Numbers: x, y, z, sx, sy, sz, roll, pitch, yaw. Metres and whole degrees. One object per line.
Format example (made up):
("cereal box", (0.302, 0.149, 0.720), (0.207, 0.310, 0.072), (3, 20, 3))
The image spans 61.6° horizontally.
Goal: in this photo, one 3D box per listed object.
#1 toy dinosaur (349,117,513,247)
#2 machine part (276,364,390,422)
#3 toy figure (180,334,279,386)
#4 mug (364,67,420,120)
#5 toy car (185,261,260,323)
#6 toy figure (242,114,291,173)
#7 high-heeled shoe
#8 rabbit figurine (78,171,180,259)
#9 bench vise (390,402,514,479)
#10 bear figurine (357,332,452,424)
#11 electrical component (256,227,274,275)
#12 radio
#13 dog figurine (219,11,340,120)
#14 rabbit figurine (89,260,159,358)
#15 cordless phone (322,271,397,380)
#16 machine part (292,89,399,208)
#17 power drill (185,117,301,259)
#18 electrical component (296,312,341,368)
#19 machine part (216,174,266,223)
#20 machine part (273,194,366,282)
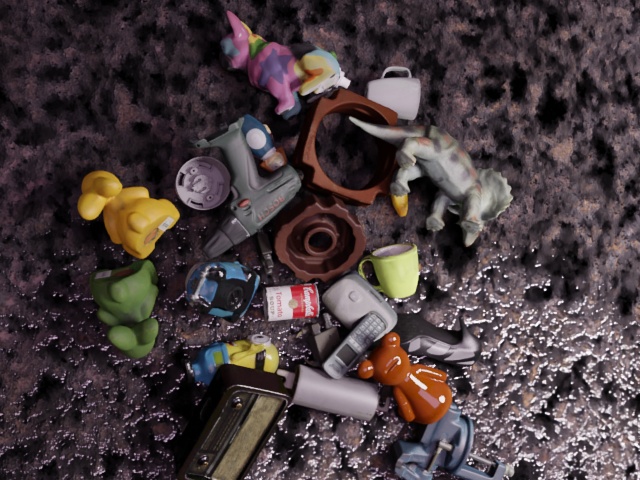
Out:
("toy dinosaur", (0.235, -0.141, 1.048), (0.404, 0.131, 0.192), (48, 51, -20))
("machine part", (0.025, 0.304, 1.066), (0.243, 0.079, 0.079), (18, 86, -12))
("toy figure", (-0.169, 0.234, 1.026), (0.180, 0.082, 0.089), (-12, 111, -19))
("mug", (0.146, -0.304, 1.101), (0.107, 0.081, 0.109), (2, 86, -4))
("toy car", (-0.197, 0.086, 1.006), (0.103, 0.161, 0.109), (23, 92, 33))
("toy figure", (-0.108, -0.174, 1.058), (0.064, 0.058, 0.154), (-37, 100, 28))
("high-heeled shoe", (0.213, 0.228, 1.127), (0.249, 0.086, 0.145), (-12, 124, 6))
("rabbit figurine", (-0.367, -0.059, 0.967), (0.173, 0.162, 0.122), (42, 94, 9))
("bench vise", (0.274, 0.452, 1.095), (0.241, 0.129, 0.223), (22, 83, -3))
("bear figurine", (0.160, 0.271, 1.054), (0.196, 0.132, 0.120), (39, 80, -6))
("electrical component", (-0.110, 0.018, 1.049), (0.021, 0.063, 0.094), (-14, 73, -15))
("radio", (-0.166, 0.344, 0.986), (0.131, 0.073, 0.229), (25, 99, -29))
("dog figurine", (-0.087, -0.353, 1.031), (0.191, 0.108, 0.219), (-34, 92, 15))
("rabbit figurine", (-0.334, 0.138, 0.970), (0.121, 0.159, 0.170), (-17, 108, -21))
("cordless phone", (0.047, 0.167, 1.056), (0.146, 0.089, 0.184), (45, 74, -8))
("machine part", (0.057, -0.177, 1.065), (0.201, 0.087, 0.201), (18, 85, -18))
("power drill", (-0.160, -0.102, 0.976), (0.232, 0.086, 0.207), (-33, 108, -13))
("electrical component", (0.000, 0.206, 1.082), (0.078, 0.045, 0.102), (-27, 98, -40))
("machine part", (-0.139, -0.060, 1.058), (0.139, 0.039, 0.084), (-41, 103, -11))
("machine part", (-0.002, -0.003, 1.042), (0.179, 0.056, 0.179), (-4, 120, -8))
